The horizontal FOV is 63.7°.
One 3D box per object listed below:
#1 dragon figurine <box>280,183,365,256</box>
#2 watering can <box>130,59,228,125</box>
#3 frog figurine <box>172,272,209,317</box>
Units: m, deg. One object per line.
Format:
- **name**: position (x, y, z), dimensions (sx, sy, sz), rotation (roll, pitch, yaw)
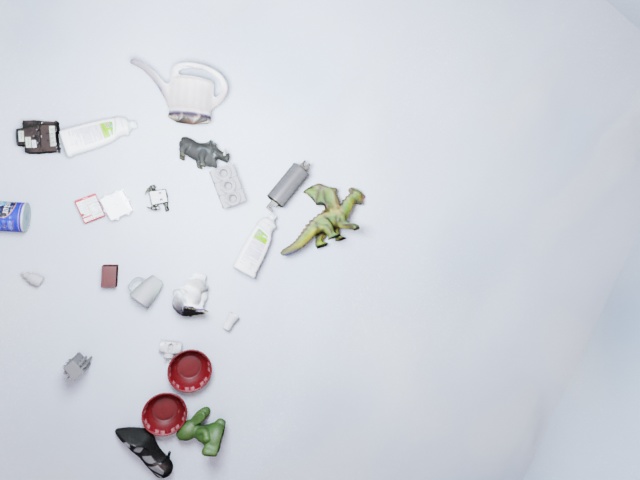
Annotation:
- **dragon figurine**: position (0.006, -0.103, 2.051), dimensions (0.412, 0.120, 0.245), rotation (-16, 79, -17)
- **watering can**: position (-0.511, -0.537, 1.871), dimensions (0.347, 0.104, 0.224), rotation (4, 91, -16)
- **frog figurine**: position (-0.479, 0.198, 1.908), dimensions (0.137, 0.121, 0.163), rotation (13, 56, -36)
